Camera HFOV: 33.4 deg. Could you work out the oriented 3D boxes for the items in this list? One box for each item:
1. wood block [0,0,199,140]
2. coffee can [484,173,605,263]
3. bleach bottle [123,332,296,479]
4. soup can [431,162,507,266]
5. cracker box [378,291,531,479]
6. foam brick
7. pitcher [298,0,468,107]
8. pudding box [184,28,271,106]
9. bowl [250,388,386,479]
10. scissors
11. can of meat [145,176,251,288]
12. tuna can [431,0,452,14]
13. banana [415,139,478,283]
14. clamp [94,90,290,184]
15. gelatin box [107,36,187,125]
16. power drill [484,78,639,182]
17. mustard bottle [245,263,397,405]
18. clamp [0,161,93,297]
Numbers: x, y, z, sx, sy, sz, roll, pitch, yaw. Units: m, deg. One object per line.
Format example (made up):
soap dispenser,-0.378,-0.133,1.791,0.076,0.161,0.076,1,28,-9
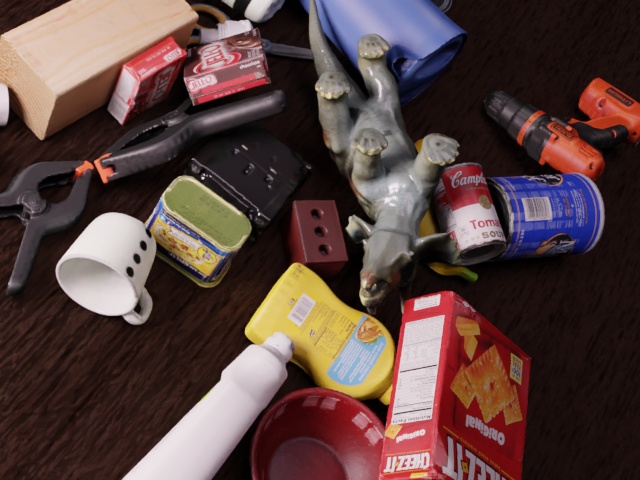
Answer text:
wood block,-0.245,-0.208,1.166,0.090,0.091,0.205,47,54,6
coffee can,0.258,-0.028,1.295,0.140,0.103,0.103,-4,65,-27
bleach bottle,-0.102,0.179,1.008,0.068,0.103,0.250,43,57,-2
soup can,0.170,-0.029,1.236,0.068,0.069,0.102,-5,68,-27
cracker box,0.147,0.184,1.108,0.164,0.072,0.213,40,47,-36
foam brick,-0.008,0.001,1.186,0.052,0.051,0.078,-1,64,-25
pitcher,0.062,-0.291,1.345,0.144,0.149,0.243,-38,80,-20
pudding box,-0.104,-0.194,1.187,0.090,0.039,0.113,-16,25,1
bowl,-0.002,0.231,1.059,0.162,0.055,0.162,11,59,-19
scissors,-0.084,-0.253,1.313,0.201,0.016,0.096,-11,69,-30
can of meat,-0.129,-0.009,1.115,0.102,0.084,0.057,35,54,-3
tuna can,0.135,-0.329,1.447,0.086,0.034,0.086,11,59,-20
banana,0.129,-0.036,1.283,0.069,0.037,0.198,5,61,-44
clamp,-0.143,-0.120,1.151,0.209,0.165,0.036,-35,119,-28
gelatin box,-0.190,-0.174,1.174,0.030,0.089,0.073,47,54,5
power drill,0.333,-0.157,1.416,0.187,0.057,0.185,-26,57,-37
mustard bottle,0.022,0.115,1.131,0.191,0.058,0.096,36,64,-3
clamp,-0.302,-0.033,1.076,0.120,0.039,0.171,41,50,-6
